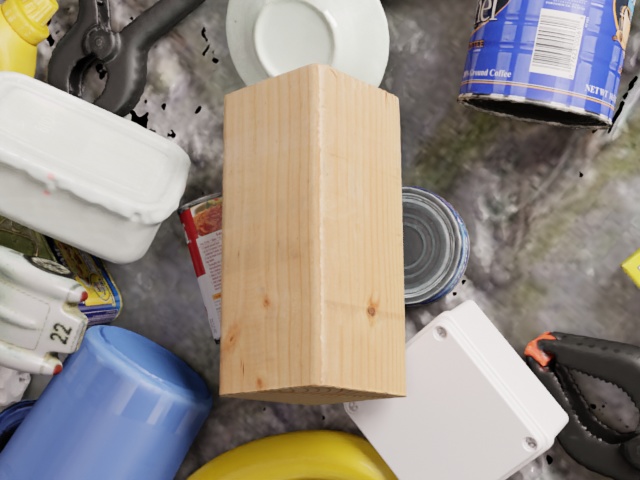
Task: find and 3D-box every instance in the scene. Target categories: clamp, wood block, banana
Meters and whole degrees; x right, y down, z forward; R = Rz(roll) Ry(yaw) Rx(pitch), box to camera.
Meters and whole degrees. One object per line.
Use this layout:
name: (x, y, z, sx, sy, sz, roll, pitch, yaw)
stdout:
clamp: (-0.151, -0.151, 0.817, 0.120, 0.039, 0.171, 18, 100, 19)
clamp: (0.226, 0.128, 0.691, 0.210, 0.036, 0.165, 48, 122, 17)
wood block: (-0.004, 0.001, 0.709, 0.090, 0.090, 0.206, -12, 71, 40)
banana: (-0.024, 0.171, 0.768, 0.198, 0.037, 0.069, -6, 56, 20)

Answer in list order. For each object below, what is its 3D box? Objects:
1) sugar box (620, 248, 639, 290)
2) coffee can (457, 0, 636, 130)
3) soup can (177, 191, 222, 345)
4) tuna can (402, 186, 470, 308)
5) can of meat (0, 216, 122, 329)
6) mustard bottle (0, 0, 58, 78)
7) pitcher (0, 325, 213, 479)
sugar box: (0.288, 0.056, 0.689, 0.093, 0.048, 0.176, -40, 83, 11)
coffee can: (0.153, -0.151, 0.699, 0.103, 0.102, 0.140, 11, 92, 15)
soup can: (-0.057, 0.018, 0.773, 0.068, 0.068, 0.102, -18, 85, 14)
tuna can: (0.062, 0.005, 0.757, 0.086, 0.033, 0.086, -1, 86, 16)
can of meat: (-0.202, 0.026, 0.804, 0.057, 0.083, 0.102, -30, 82, 13)
mustard bottle: (-0.283, -0.132, 0.842, 0.192, 0.058, 0.096, -36, 77, 12)
pitcher: (-0.190, 0.183, 0.783, 0.149, 0.145, 0.243, 31, 94, -8)
